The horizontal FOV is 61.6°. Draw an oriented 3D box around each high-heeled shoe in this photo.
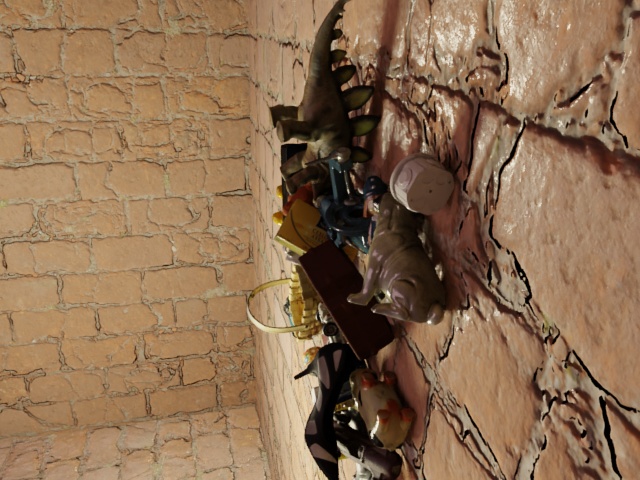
[{"bbox_3d":[0.036,0.331,1.053,0.086,0.145,0.249,26,-140,-64],"label":"high-heeled shoe"}]

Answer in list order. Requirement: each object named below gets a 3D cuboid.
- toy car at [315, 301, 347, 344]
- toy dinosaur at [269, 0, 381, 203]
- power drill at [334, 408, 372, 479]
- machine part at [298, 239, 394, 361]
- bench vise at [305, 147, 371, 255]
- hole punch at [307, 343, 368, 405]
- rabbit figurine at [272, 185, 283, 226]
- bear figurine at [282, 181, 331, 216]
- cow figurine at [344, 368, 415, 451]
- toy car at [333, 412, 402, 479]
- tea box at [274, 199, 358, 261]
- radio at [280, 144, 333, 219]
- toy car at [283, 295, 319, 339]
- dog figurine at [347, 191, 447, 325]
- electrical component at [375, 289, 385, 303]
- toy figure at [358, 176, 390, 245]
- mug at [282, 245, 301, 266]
[{"bbox_3d":[0.038,0.231,1.259,0.074,0.056,0.201,-120,11,-61],"label":"toy car"},{"bbox_3d":[0.007,-0.227,1.010,0.470,0.199,0.105,87,162,-53],"label":"toy dinosaur"},{"bbox_3d":[0.085,0.470,1.169,0.232,0.086,0.207,122,146,-66],"label":"power drill"},{"bbox_3d":[0.051,0.111,1.024,0.200,0.087,0.202,60,178,-29],"label":"machine part"},{"bbox_3d":[0.051,-0.077,1.015,0.224,0.129,0.240,-123,13,-49],"label":"bench vise"},{"bbox_3d":[0.050,0.287,1.172,0.092,0.142,0.116,61,-176,-7],"label":"hole punch"},{"bbox_3d":[-0.041,-0.078,1.440,0.122,0.162,0.173,21,132,62],"label":"rabbit figurine"},{"bbox_3d":[-0.016,-0.146,1.231,0.196,0.120,0.132,-49,54,32],"label":"bear figurine"},{"bbox_3d":[0.107,0.317,1.030,0.195,0.085,0.127,-120,35,-60],"label":"cow figurine"},{"bbox_3d":[0.076,0.409,1.058,0.202,0.053,0.089,12,86,47],"label":"toy car"},{"bbox_3d":[-0.002,-0.003,1.152,0.098,0.170,0.068,-64,6,-12],"label":"tea box"},{"bbox_3d":[-0.026,-0.126,1.343,0.073,0.131,0.229,-136,43,-71],"label":"radio"},{"bbox_3d":[-0.033,0.227,1.554,0.103,0.109,0.161,22,125,56],"label":"toy car"},{"bbox_3d":[0.138,0.020,0.808,0.173,0.121,0.190,15,93,41],"label":"dog figurine"},{"bbox_3d":[0.115,0.091,1.000,0.102,0.045,0.078,-120,30,-61],"label":"electrical component"},{"bbox_3d":[0.109,-0.034,0.916,0.058,0.064,0.154,-166,58,-71],"label":"toy figure"},{"bbox_3d":[-0.033,0.006,1.216,0.081,0.109,0.107,13,81,57],"label":"mug"}]
